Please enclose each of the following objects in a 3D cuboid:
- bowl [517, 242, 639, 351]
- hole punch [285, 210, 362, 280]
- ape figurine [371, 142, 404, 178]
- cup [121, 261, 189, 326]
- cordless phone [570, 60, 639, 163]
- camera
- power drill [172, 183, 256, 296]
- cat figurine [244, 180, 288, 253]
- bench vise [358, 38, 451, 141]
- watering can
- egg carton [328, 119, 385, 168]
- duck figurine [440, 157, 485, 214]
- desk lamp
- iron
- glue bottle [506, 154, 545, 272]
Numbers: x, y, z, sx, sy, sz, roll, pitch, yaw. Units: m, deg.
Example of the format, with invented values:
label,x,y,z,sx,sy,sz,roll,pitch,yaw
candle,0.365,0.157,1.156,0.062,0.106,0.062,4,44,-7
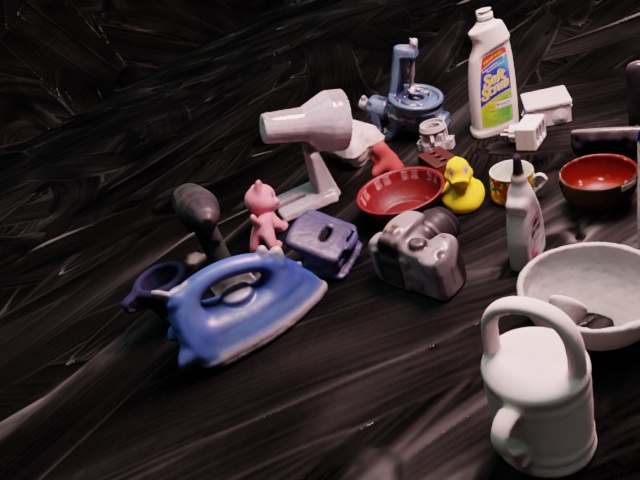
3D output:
label,x,y,z,sx,sy,sz,roll,pitch,yaw
bowl,0.325,0.078,0.685,0.167,0.075,0.167,-14,31,9
hole punch,0.009,0.003,0.960,0.100,0.091,0.109,-1,36,28
ape figurine,0.128,-0.154,1.142,0.078,0.092,0.075,-38,36,-29
cup,-0.259,0.104,0.946,0.118,0.095,0.091,-35,34,-25
cordless phone,0.485,-0.203,0.931,0.147,0.185,0.094,2,37,31
camera,0.162,0.002,0.868,0.137,0.101,0.142,-38,36,-28
power drill,-0.180,-0.001,0.956,0.076,0.209,0.228,-28,32,-15
cat figurine,-0.112,-0.055,1.092,0.067,0.118,0.128,-11,32,14
bench vise,0.171,-0.324,1.262,0.207,0.220,0.121,-7,33,20
watering can,0.210,0.125,0.557,0.100,0.194,0.173,-4,34,24
egg carton,0.072,-0.220,1.299,0.107,0.069,0.149,-32,33,-20
duck figurine,0.246,-0.107,1.008,0.077,0.086,0.104,-10,32,14
desk lamp,-0.023,-0.174,1.138,0.203,0.214,0.117,-25,31,-9
iron,-0.118,0.079,0.863,0.258,0.142,0.118,-28,32,-14
glue bottle,0.283,-0.042,0.801,0.037,0.173,0.078,5,39,35
